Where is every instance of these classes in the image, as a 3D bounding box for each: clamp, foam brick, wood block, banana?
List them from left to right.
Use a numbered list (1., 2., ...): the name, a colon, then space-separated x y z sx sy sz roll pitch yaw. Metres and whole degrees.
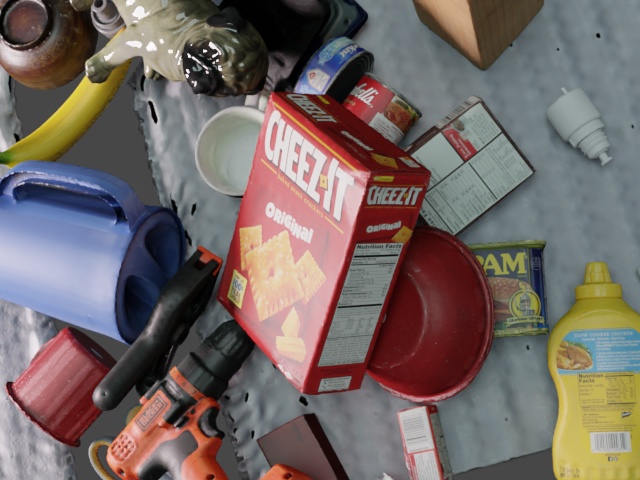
1. banana: -0.249 -0.130 1.076 0.037 0.070 0.197 39 74 7
2. clamp: -0.143 0.087 0.998 0.039 0.120 0.171 35 85 6
3. foam brick: -0.014 0.205 0.982 0.053 0.051 0.078 -29 76 6
4. wood block: 0.134 -0.236 0.935 0.091 0.206 0.090 42 92 14

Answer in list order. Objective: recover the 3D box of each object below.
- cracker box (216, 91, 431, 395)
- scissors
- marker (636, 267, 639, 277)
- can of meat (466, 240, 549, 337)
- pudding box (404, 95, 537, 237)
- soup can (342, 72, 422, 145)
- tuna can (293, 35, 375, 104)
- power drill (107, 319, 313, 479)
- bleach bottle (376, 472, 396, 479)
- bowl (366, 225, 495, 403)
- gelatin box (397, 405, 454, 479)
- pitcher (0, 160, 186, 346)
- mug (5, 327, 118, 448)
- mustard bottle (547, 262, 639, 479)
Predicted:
1. cracker box: -0.006 0.001 0.923 0.164 0.071 0.214 43 126 45
2. scissors: -0.129 0.228 1.023 0.202 0.016 0.096 24 88 15
3. marker: 0.313 0.078 0.944 0.020 0.020 0.121 -23 77 8
4. can of meat: 0.155 0.046 0.966 0.102 0.057 0.084 -4 84 13
5. pudding box: 0.127 -0.064 0.983 0.113 0.039 0.090 -38 101 7
6. soup can: 0.039 -0.097 1.007 0.068 0.068 0.102 38 91 15
7. tuna can: 0.013 -0.150 1.012 0.034 0.086 0.086 37 91 16
8. power drill: -0.086 0.182 0.952 0.184 0.057 0.188 -50 51 1
9. bleach bottle: 0.006 0.325 0.953 0.102 0.068 0.251 35 85 -6
10. bowl: 0.072 0.066 0.946 0.162 0.055 0.162 -1 88 41
11. gelatin box: 0.095 0.192 0.948 0.030 0.073 0.089 -14 80 11
12. pitcher: -0.262 0.001 1.026 0.243 0.145 0.149 14 88 17
13. mug: -0.246 0.134 1.034 0.081 0.093 0.117 -48 39 -3
14. mustard bottle: 0.248 0.115 0.933 0.096 0.058 0.191 -3 81 12
